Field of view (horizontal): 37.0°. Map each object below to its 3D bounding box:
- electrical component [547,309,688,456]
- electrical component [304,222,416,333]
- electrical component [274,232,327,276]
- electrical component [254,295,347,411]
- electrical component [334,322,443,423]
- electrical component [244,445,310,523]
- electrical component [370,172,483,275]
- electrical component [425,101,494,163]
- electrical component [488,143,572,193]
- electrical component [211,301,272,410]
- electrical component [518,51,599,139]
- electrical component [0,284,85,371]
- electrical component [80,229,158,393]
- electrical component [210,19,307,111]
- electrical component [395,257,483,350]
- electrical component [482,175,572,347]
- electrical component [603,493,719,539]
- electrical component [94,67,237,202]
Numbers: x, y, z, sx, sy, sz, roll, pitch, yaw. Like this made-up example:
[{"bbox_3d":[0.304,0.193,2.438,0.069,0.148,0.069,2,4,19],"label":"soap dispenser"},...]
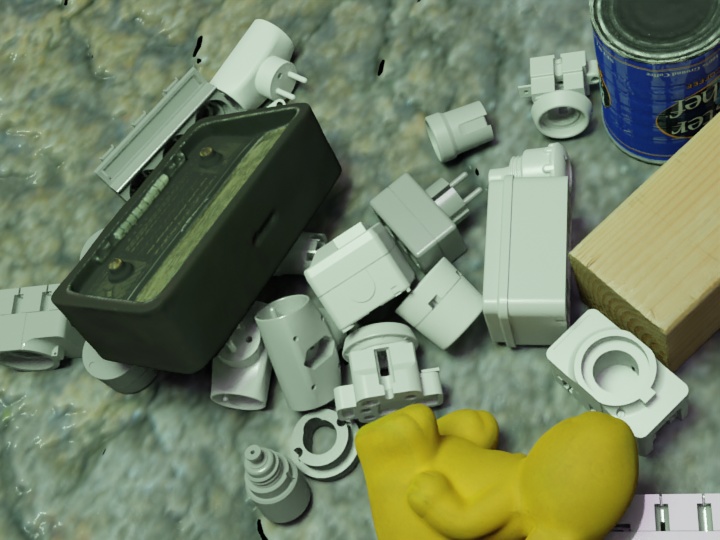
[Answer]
[{"bbox_3d":[0.179,0.077,0.748,0.050,0.055,0.089,-43,61,-6],"label":"electrical component"},{"bbox_3d":[0.000,0.000,0.817,0.062,0.096,0.061,-33,92,8],"label":"electrical component"},{"bbox_3d":[-0.053,-0.014,0.871,0.046,0.040,0.040,4,67,12],"label":"electrical component"},{"bbox_3d":[-0.036,0.054,0.820,0.043,0.077,0.079,-4,23,39],"label":"electrical component"},{"bbox_3d":[0.018,0.075,0.796,0.078,0.058,0.057,-9,62,-1],"label":"electrical component"},{"bbox_3d":[-0.064,0.151,0.779,0.040,0.078,0.040,-11,49,12],"label":"electrical component"},{"bbox_3d":[0.060,-0.046,0.845,0.077,0.047,0.065,-39,62,-2],"label":"electrical component"},{"bbox_3d":[0.081,-0.114,0.877,0.046,0.040,0.040,-21,61,0],"label":"electrical component"},{"bbox_3d":[0.132,-0.073,0.839,0.062,0.048,0.048,-4,65,23],"label":"electrical component"},{"bbox_3d":[-0.091,0.059,0.825,0.043,0.079,0.077,4,67,8],"label":"electrical component"},{"bbox_3d":[0.161,-0.139,0.861,0.066,0.048,0.055,-5,57,15],"label":"electrical component"},{"bbox_3d":[-0.276,0.050,0.903,0.089,0.050,0.055,-6,64,14],"label":"electrical component"},{"bbox_3d":[-0.204,0.025,0.879,0.052,0.073,0.138,-14,62,10],"label":"electrical component"},{"bbox_3d":[-0.083,-0.172,0.951,0.079,0.044,0.077,27,76,26],"label":"electrical component"},{"bbox_3d":[0.062,0.026,0.802,0.047,0.055,0.055,42,82,2],"label":"electrical component"},{"bbox_3d":[0.125,-0.006,0.791,0.057,0.078,0.113,0,66,14],"label":"electrical component"},{"bbox_3d":[0.198,0.178,0.697,0.089,0.050,0.055,-4,65,16],"label":"electrical component"},{"bbox_3d":[-0.167,-0.108,0.934,0.121,0.078,0.063,-49,40,-8],"label":"electrical component"}]
